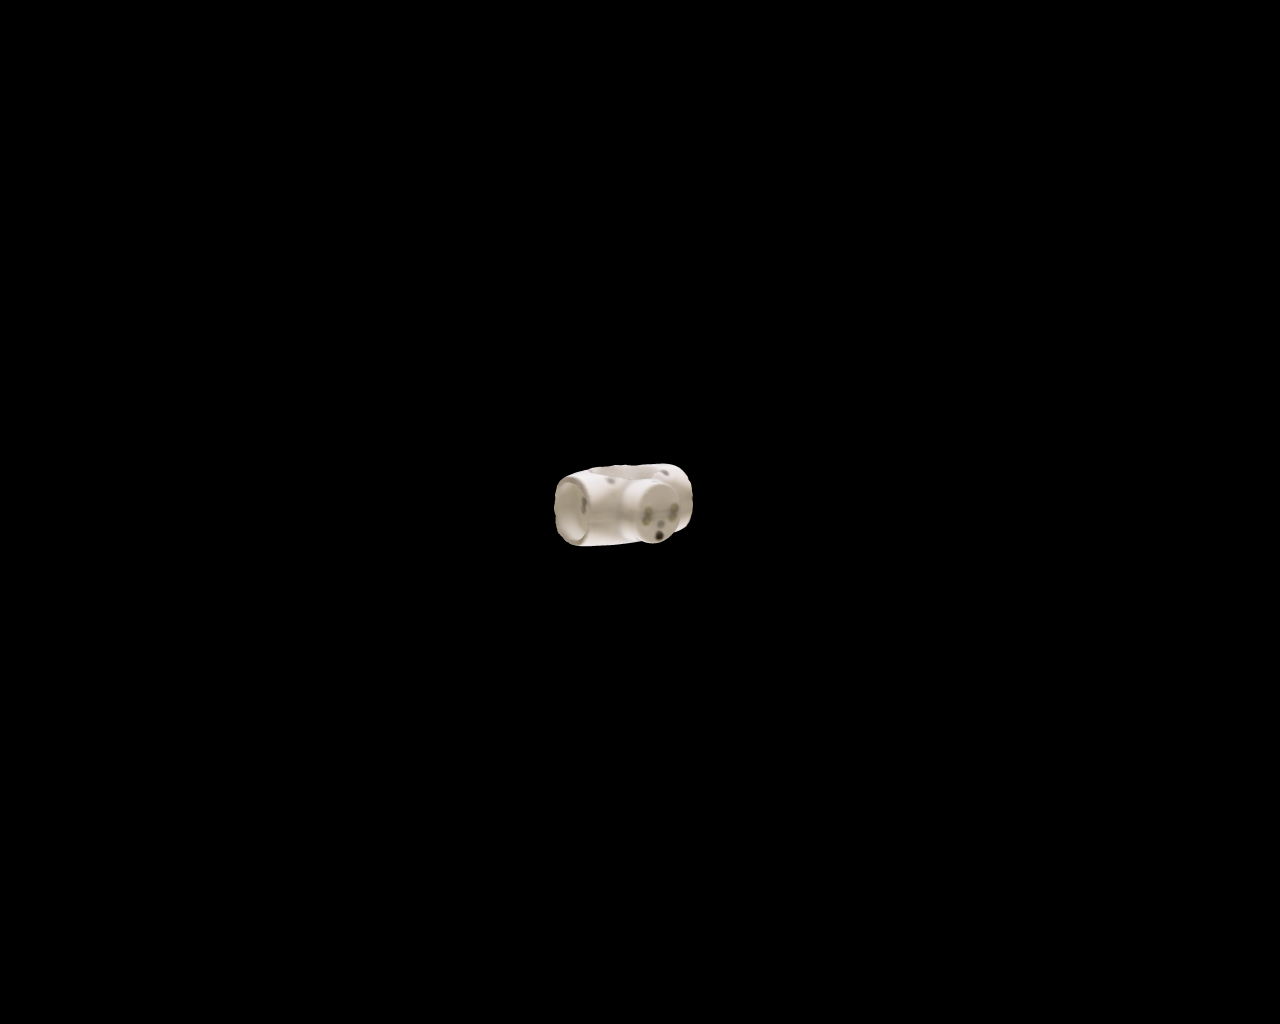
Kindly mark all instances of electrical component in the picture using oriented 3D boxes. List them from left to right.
[{"bbox_3d":[0.001,-0.003,0.650,0.077,0.044,0.079,-8,14,-35],"label":"electrical component"}]
